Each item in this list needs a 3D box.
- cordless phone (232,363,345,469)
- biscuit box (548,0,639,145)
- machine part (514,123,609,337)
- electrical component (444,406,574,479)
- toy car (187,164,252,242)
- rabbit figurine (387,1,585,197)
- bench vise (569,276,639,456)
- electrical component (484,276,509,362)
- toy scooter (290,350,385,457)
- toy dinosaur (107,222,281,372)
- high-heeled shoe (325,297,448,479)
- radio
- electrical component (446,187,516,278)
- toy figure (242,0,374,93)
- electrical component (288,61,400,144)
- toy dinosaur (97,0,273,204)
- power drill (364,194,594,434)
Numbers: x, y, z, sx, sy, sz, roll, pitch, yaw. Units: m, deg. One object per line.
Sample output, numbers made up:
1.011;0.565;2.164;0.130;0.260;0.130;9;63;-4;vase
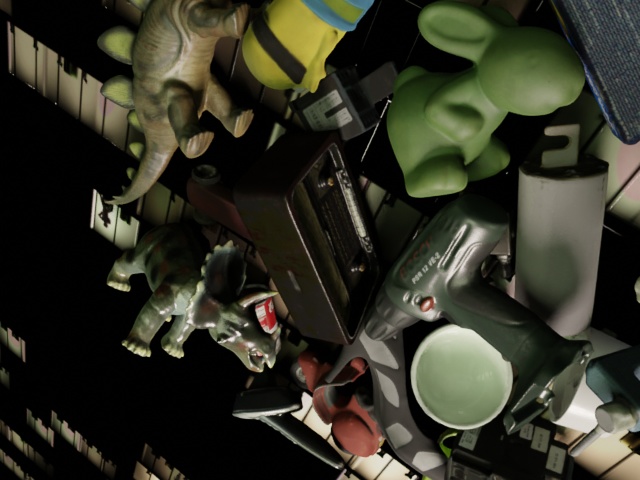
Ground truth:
-0.038;0.281;0.819;0.184;0.089;0.146;34;163;11;cordless phone
0.231;-0.178;0.434;0.063;0.059;0.202;-26;99;27;biscuit box
0.234;0.005;0.529;0.079;0.079;0.242;8;118;29;machine part
0.231;0.263;0.648;0.134;0.115;0.058;16;125;27;electrical component
-0.101;-0.033;0.735;0.202;0.053;0.089;28;133;21;toy car
0.150;-0.135;0.482;0.170;0.121;0.159;-25;79;53;rabbit figurine
0.303;0.092;0.423;0.224;0.241;0.128;-118;23;-47;bench vise
0.202;0.091;0.606;0.021;0.063;0.093;-18;120;6;electrical component
0.044;0.225;0.773;0.184;0.075;0.135;52;132;3;toy scooter
-0.206;0.044;0.782;0.192;0.131;0.405;-51;44;2;toy dinosaur
0.121;0.191;0.694;0.249;0.086;0.145;42;90;1;high-heeled shoe
-0.001;-0.002;0.608;0.073;0.131;0.229;5;135;30;radio
0.170;-0.005;0.584;0.078;0.045;0.102;11;121;29;electrical component
-0.007;-0.231;0.540;0.089;0.082;0.180;31;126;-17;toy figure
0.032;-0.149;0.591;0.119;0.048;0.074;-18;105;39;electrical component
-0.181;-0.196;0.669;0.199;0.105;0.471;39;121;18;toy dinosaur
0.150;0.085;0.545;0.207;0.086;0.231;54;135;36;power drill
